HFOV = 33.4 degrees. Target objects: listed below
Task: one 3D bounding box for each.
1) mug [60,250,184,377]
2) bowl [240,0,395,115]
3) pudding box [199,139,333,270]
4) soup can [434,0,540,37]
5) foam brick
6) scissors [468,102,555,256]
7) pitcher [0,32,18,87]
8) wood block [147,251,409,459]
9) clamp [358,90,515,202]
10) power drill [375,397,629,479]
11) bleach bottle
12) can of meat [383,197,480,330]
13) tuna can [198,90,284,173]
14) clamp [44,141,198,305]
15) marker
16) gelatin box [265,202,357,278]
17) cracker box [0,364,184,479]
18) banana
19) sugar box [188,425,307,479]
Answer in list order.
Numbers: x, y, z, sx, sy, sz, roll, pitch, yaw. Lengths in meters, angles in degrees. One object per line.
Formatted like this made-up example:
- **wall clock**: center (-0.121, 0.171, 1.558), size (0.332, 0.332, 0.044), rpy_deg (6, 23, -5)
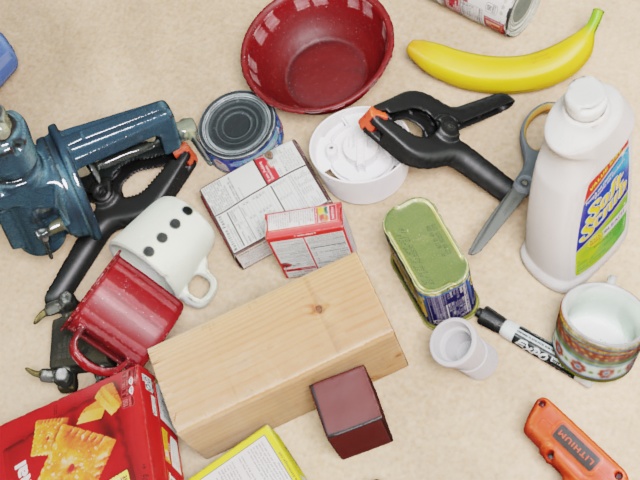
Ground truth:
- **mug**: center (-0.186, 0.077, 0.988), size (0.081, 0.093, 0.117), rpy_deg (37, 44, -8)
- **bowl**: center (0.001, -0.188, 1.111), size (0.162, 0.055, 0.162), rpy_deg (-5, 64, 11)
- **pudding box**: center (-0.052, -0.036, 1.062), size (0.113, 0.039, 0.090), rpy_deg (-30, 62, 0)
- **soup can**: center (0.169, -0.260, 1.099), size (0.102, 0.068, 0.068), rpy_deg (33, 76, 24)
- **foam brick**: center (0.029, 0.152, 0.931), size (0.051, 0.078, 0.053), rpy_deg (-21, 64, 1)
- **scissors**: center (0.209, -0.049, 0.991), size (0.096, 0.016, 0.201), rpy_deg (19, 57, 7)
- **pitcher**: center (-0.455, -0.150, 1.170), size (0.149, 0.145, 0.242), rpy_deg (37, 74, 12)
- **wood block**: center (-0.036, 0.106, 0.961), size (0.206, 0.090, 0.091), rpy_deg (-25, 61, 1)
- **clamp**: center (0.122, -0.091, 1.012), size (0.171, 0.039, 0.120), rpy_deg (0, 60, -21)
- **power drill**: center (0.146, 0.221, 0.882), size (0.187, 0.057, 0.185), rpy_deg (-44, 67, -6)
- **bleach bottle**: center (0.212, -0.049, 0.883), size (0.102, 0.250, 0.068), rpy_deg (-42, 63, -8)
- **can of meat**: center (0.100, 0.021, 0.972), size (0.057, 0.084, 0.102), rpy_deg (-27, 62, -1)
- **tuna can**: center (-0.082, -0.112, 1.107), size (0.086, 0.033, 0.086), rpy_deg (-5, 64, 11)
- **clamp**: center (-0.228, -0.047, 1.109), size (0.210, 0.036, 0.165), rpy_deg (-36, 63, -1)
- **marker**: center (0.191, 0.094, 0.952), size (0.121, 0.020, 0.020), rpy_deg (30, 75, 24)
- **gelatin box**: center (-0.007, 0.001, 1.004), size (0.073, 0.089, 0.030), rpy_deg (-9, 61, 9)
- **cracker box**: center (-0.226, 0.223, 0.929), size (0.214, 0.072, 0.164), rpy_deg (-24, 46, 8)
- **banana**: center (0.186, -0.180, 1.066), size (0.198, 0.037, 0.069), rpy_deg (-7, 86, 16)
- **sugar box**: center (-0.091, 0.251, 0.930), size (0.176, 0.048, 0.093), rpy_deg (-35, 61, 0)
